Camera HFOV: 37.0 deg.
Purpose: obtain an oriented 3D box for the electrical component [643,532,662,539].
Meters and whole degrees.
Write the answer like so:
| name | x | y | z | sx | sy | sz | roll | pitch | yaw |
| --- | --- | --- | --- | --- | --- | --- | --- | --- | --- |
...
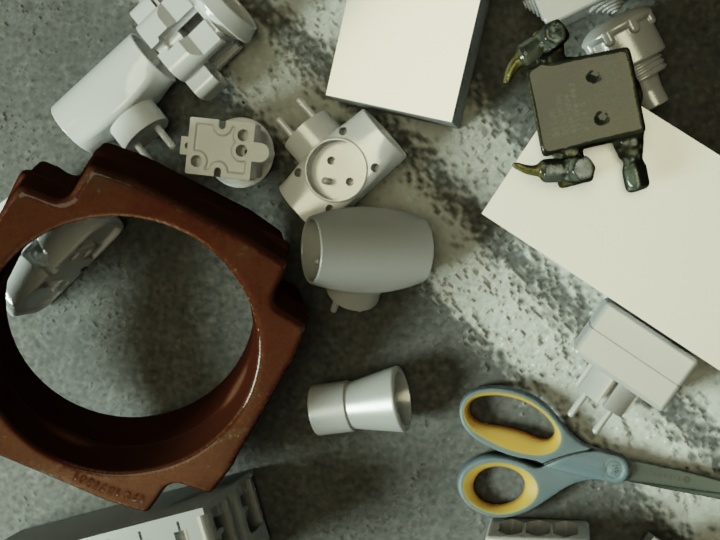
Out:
| name | x | y | z | sx | sy | sz | roll | pitch | yaw |
| --- | --- | --- | --- | --- | --- | --- | --- | --- | --- |
| electrical component | 0.218 | 0.230 | 0.670 | 0.121 | 0.078 | 0.063 | 30 | 127 | 8 |

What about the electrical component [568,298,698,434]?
| name | x | y | z | sx | sy | sz | roll | pitch | yaw |
| --- | --- | --- | --- | --- | --- | --- | --- | --- | --- |
| electrical component | 0.163 | 0.068 | 0.685 | 0.066 | 0.047 | 0.076 | 35 | 98 | 8 |

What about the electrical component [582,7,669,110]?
| name | x | y | z | sx | sy | sz | roll | pitch | yaw |
| --- | --- | --- | --- | --- | --- | --- | --- | --- | --- |
| electrical component | 0.172 | -0.130 | 0.677 | 0.048 | 0.048 | 0.062 | -28 | 94 | 11 |

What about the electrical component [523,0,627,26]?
| name | x | y | z | sx | sy | sz | roll | pitch | yaw |
| --- | --- | --- | --- | --- | --- | --- | --- | --- | --- |
| electrical component | 0.141 | -0.208 | 0.676 | 0.100 | 0.048 | 0.099 | -24 | 88 | 11 |

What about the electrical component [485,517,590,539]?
| name | x | y | z | sx | sy | sz | roll | pitch | yaw |
| --- | --- | --- | --- | --- | --- | --- | --- | --- | --- |
| electrical component | 0.116 | 0.205 | 0.700 | 0.066 | 0.047 | 0.076 | -1 | 92 | 11 |

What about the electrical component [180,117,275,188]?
| name | x | y | z | sx | sy | sz | roll | pitch | yaw |
| --- | --- | --- | --- | --- | --- | --- | --- | --- | --- |
| electrical component | -0.085 | -0.080 | 0.722 | 0.066 | 0.055 | 0.048 | 7 | 94 | 11 |

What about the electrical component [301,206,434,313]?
| name | x | y | z | sx | sy | sz | roll | pitch | yaw |
| --- | --- | --- | --- | --- | --- | --- | --- | --- | --- |
| electrical component | 0.000 | 0.000 | 0.709 | 0.077 | 0.043 | 0.079 | 0 | 134 | -21 |

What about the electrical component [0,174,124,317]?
| name | x | y | z | sx | sy | sz | roll | pitch | yaw |
| --- | --- | --- | --- | --- | --- | --- | --- | --- | --- |
| electrical component | -0.222 | -0.021 | 0.752 | 0.095 | 0.054 | 0.059 | -43 | 84 | 10 |

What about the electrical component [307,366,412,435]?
| name | x | y | z | sx | sy | sz | roll | pitch | yaw |
| --- | --- | --- | --- | --- | --- | --- | --- | --- | --- |
| electrical component | -0.002 | 0.090 | 0.722 | 0.065 | 0.044 | 0.044 | -10 | 91 | 16 |

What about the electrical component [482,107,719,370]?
| name | x | y | z | sx | sy | sz | roll | pitch | yaw |
| --- | --- | --- | --- | --- | --- | --- | --- | --- | --- |
| electrical component | 0.185 | -0.028 | 0.670 | 0.186 | 0.060 | 0.105 | 34 | 98 | 8 |

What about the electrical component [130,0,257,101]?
| name | x | y | z | sx | sy | sz | roll | pitch | yaw |
| --- | --- | --- | --- | --- | --- | --- | --- | --- | --- |
| electrical component | -0.108 | -0.162 | 0.723 | 0.057 | 0.058 | 0.078 | -41 | 85 | 13 |

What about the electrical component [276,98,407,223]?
| name | x | y | z | sx | sy | sz | roll | pitch | yaw |
| --- | --- | --- | --- | --- | --- | --- | --- | --- | --- |
| electrical component | -0.023 | -0.079 | 0.716 | 0.077 | 0.044 | 0.079 | -42 | 84 | 10 |

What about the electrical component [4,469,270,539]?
| name | x | y | z | sx | sy | sz | roll | pitch | yaw |
| --- | --- | --- | --- | --- | --- | --- | --- | --- | --- |
| electrical component | -0.165 | 0.197 | 0.725 | 0.186 | 0.105 | 0.060 | -17 | 89 | 11 |

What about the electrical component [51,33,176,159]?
| name | x | y | z | sx | sy | sz | roll | pitch | yaw |
| --- | --- | --- | --- | --- | --- | --- | --- | --- | --- |
| electrical component | -0.159 | -0.108 | 0.741 | 0.077 | 0.044 | 0.079 | -40 | 85 | 10 |
